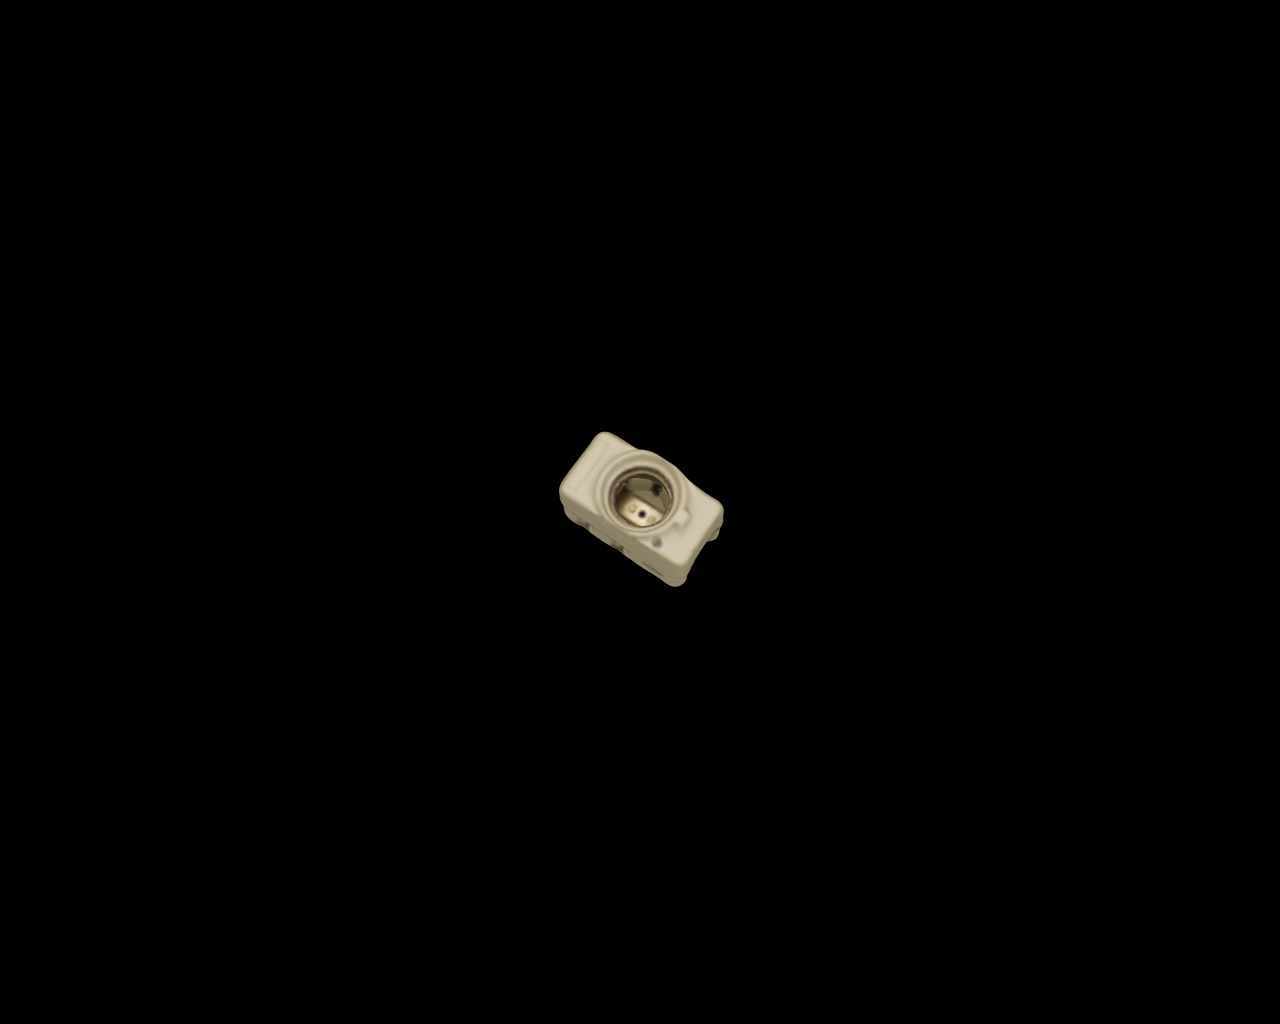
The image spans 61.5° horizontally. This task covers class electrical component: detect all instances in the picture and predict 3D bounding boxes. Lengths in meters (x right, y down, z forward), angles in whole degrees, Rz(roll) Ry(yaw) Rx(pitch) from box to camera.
[{"bbox_3d":[0.001,-0.003,0.650,0.089,0.050,0.055,33,-16,11],"label":"electrical component"}]
